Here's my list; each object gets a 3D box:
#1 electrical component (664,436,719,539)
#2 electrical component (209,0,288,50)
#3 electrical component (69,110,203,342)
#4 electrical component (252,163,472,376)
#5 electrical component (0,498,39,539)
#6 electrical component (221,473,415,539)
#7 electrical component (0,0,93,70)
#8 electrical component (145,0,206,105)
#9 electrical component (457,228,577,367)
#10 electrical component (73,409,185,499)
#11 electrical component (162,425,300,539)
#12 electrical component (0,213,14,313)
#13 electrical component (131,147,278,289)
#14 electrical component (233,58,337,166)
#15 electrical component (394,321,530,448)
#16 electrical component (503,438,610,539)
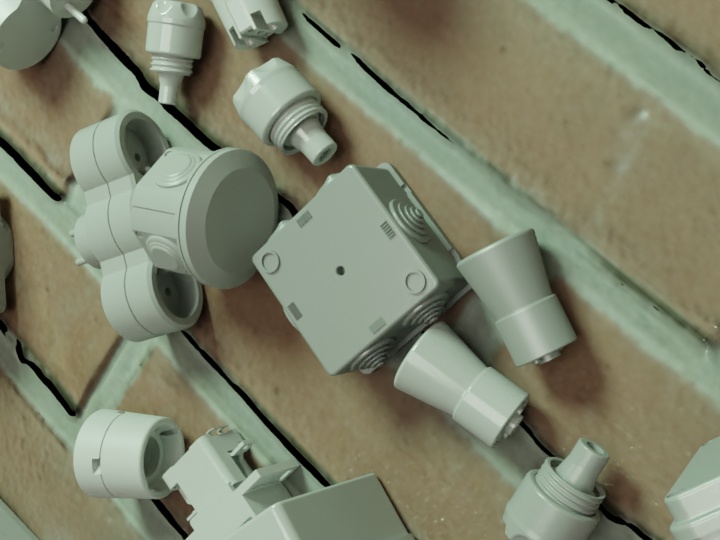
[{"bbox_3d":[0.185,0.098,0.463,0.078,0.113,0.057,-32,80,25],"label":"electrical component"},{"bbox_3d":[-0.067,-0.157,0.627,0.040,0.040,0.046,-27,85,26],"label":"electrical component"},{"bbox_3d":[-0.152,-0.023,0.668,0.074,0.052,0.138,-16,84,27],"label":"electrical component"},{"bbox_3d":[0.000,0.000,0.592,0.100,0.048,0.099,-42,73,22],"label":"electrical component"},{"bbox_3d":[-0.266,0.192,0.735,0.096,0.061,0.061,42,110,12],"label":"electrical component"},{"bbox_3d":[-0.041,0.166,0.587,0.109,0.109,0.056,-38,72,23],"label":"electrical component"},{"bbox_3d":[-0.192,-0.185,0.683,0.074,0.052,0.138,42,109,20],"label":"electrical component"},{"bbox_3d":[-0.114,-0.132,0.655,0.035,0.035,0.061,13,100,27],"label":"electrical component"},{"bbox_3d":[0.084,0.017,0.554,0.044,0.044,0.065,-29,84,26],"label":"electrical component"},{"bbox_3d":[-0.142,0.115,0.668,0.047,0.055,0.055,0,92,24],"label":"electrical component"},{"bbox_3d":[-0.081,0.132,0.644,0.081,0.042,0.063,-46,68,21],"label":"electrical component"},{"bbox_3d":[-0.321,-0.011,0.752,0.150,0.062,0.089,-3,90,28],"label":"electrical component"},{"bbox_3d":[-0.088,-0.032,0.620,0.051,0.080,0.080,12,97,33],"label":"electrical component"},{"bbox_3d":[-0.039,-0.086,0.612,0.062,0.043,0.043,48,112,16],"label":"electrical component"},{"bbox_3d":[0.057,0.063,0.570,0.065,0.044,0.044,36,107,17],"label":"electrical component"},{"bbox_3d":[0.103,0.115,0.546,0.043,0.043,0.062,35,106,22],"label":"electrical component"}]
